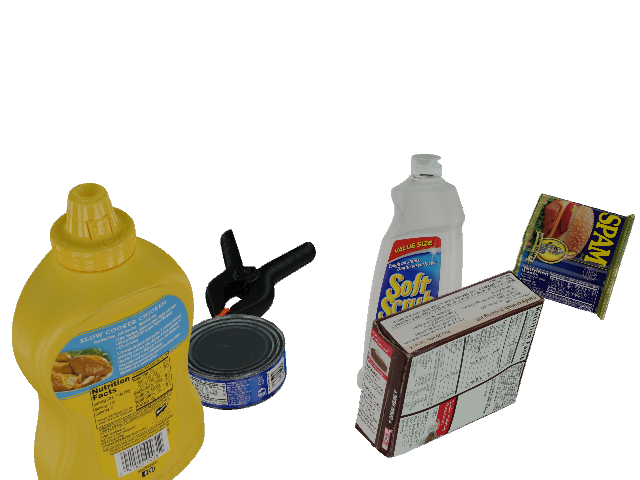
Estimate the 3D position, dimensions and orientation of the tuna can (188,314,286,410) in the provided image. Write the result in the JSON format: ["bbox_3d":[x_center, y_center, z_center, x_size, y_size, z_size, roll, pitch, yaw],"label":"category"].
[{"bbox_3d":[-0.070,0.096,0.846,0.086,0.034,0.086,-2,30,1],"label":"tuna can"}]

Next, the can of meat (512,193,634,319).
[{"bbox_3d":[0.220,0.011,0.931,0.084,0.057,0.102,17,46,16],"label":"can of meat"}]

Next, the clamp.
[{"bbox_3d":[-0.074,0.046,1.246,0.120,0.039,0.171,-1,39,13],"label":"clamp"}]

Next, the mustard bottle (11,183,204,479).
[{"bbox_3d":[-0.111,0.054,0.560,0.096,0.192,0.058,-24,43,-30],"label":"mustard bottle"}]

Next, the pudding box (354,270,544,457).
[{"bbox_3d":[0.080,0.076,0.664,0.113,0.090,0.039,-19,42,-32],"label":"pudding box"}]

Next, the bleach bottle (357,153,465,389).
[{"bbox_3d":[0.094,0.036,1.095,0.103,0.251,0.068,9,17,24],"label":"bleach bottle"}]
